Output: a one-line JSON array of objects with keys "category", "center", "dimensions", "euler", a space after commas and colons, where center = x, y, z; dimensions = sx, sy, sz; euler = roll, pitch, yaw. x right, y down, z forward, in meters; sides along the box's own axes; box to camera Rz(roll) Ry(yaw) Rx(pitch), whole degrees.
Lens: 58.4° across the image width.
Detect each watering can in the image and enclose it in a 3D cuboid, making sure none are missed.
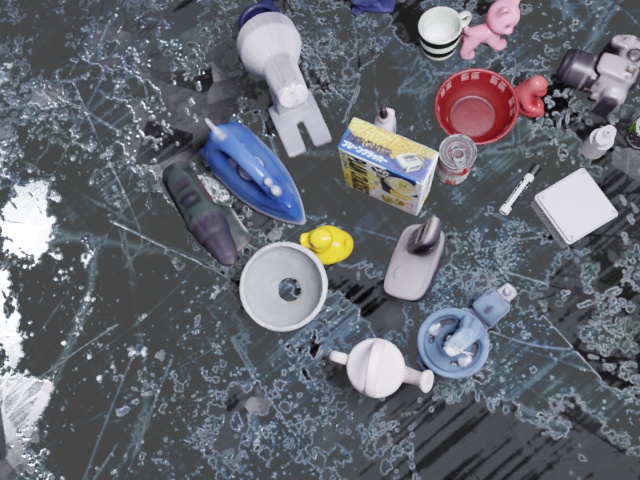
[{"category": "watering can", "center": [0.104, 0.219, 0.981], "dimensions": [0.172, 0.194, 0.101], "euler": [-9, 77, 5]}]

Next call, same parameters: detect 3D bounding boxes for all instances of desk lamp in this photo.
[{"category": "desk lamp", "center": [-0.063, -0.296, 1.097], "dimensions": [0.118, 0.213, 0.203], "euler": [-25, 77, 1]}]

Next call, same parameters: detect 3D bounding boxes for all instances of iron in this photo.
[{"category": "iron", "center": [-0.127, -0.134, 1.107], "dimensions": [0.258, 0.141, 0.119], "euler": [44, 86, 13]}]

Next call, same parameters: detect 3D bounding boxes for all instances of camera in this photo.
[{"category": "camera", "center": [0.537, -0.334, 1.098], "dimensions": [0.136, 0.101, 0.143], "euler": [26, 82, 11]}]

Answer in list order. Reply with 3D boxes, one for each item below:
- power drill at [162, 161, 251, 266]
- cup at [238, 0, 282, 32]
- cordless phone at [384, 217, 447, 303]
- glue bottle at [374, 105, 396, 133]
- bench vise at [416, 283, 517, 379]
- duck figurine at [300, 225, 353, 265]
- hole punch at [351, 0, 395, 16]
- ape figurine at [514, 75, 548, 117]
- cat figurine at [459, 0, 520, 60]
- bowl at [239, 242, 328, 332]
[{"category": "power drill", "center": [-0.199, -0.033, 1.059], "dimensions": [0.075, 0.208, 0.229], "euler": [-37, 77, -2]}, {"category": "cup", "center": [-0.113, -0.442, 1.194], "dimensions": [0.091, 0.095, 0.118], "euler": [10, 80, 8]}, {"category": "cordless phone", "center": [0.172, 0.033, 1.017], "dimensions": [0.094, 0.185, 0.148], "euler": [17, 81, 10]}, {"category": "glue bottle", "center": [0.121, -0.214, 1.080], "dimensions": [0.037, 0.173, 0.078], "euler": [14, 80, 9]}, {"category": "bench vise", "center": [0.244, 0.142, 0.969], "dimensions": [0.121, 0.220, 0.207], "euler": [29, 83, 11]}, {"category": "duck figurine", "center": [0.010, 0.004, 1.092], "dimensions": [0.104, 0.086, 0.077], "euler": [2, 78, 7]}, {"category": "hole punch", "center": [0.109, -0.536, 1.191], "dimensions": [0.101, 0.091, 0.109], "euler": [3, 79, 7]}, {"category": "ape figurine", "center": [0.411, -0.285, 1.106], "dimensions": [0.076, 0.092, 0.078], "euler": [23, 82, 11]}, {"category": "cat figurine", "center": [0.337, -0.426, 1.130], "dimensions": [0.127, 0.118, 0.067], "euler": [-19, 77, 2]}, {"category": "bowl", "center": [-0.064, 0.092, 1.087], "dimensions": [0.167, 0.075, 0.167], "euler": [-1, 78, 6]}]
